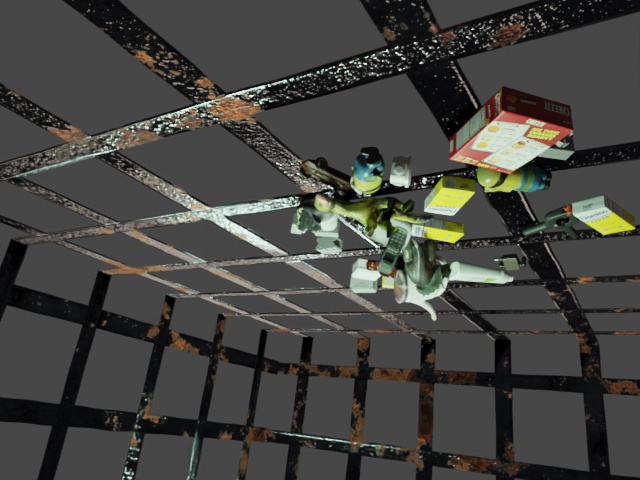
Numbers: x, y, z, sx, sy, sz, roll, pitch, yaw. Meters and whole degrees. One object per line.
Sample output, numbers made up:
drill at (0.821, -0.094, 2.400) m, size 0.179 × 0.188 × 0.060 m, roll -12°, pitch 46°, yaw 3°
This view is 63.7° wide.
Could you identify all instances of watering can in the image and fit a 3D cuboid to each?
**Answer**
watering can at (0.399, 0.205, 2.050) m, size 0.225 × 0.106 × 0.340 m, roll -7°, pitch 124°, yaw -11°

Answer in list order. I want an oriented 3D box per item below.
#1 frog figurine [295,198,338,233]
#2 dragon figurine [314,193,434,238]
frog figurine at (0.005, -0.083, 1.654) m, size 0.135 × 0.123 × 0.161 m, roll -28°, pitch 177°, yaw 44°
dragon figurine at (0.141, -0.096, 1.531) m, size 0.245 × 0.121 × 0.410 m, roll 23°, pitch -167°, yaw 39°
